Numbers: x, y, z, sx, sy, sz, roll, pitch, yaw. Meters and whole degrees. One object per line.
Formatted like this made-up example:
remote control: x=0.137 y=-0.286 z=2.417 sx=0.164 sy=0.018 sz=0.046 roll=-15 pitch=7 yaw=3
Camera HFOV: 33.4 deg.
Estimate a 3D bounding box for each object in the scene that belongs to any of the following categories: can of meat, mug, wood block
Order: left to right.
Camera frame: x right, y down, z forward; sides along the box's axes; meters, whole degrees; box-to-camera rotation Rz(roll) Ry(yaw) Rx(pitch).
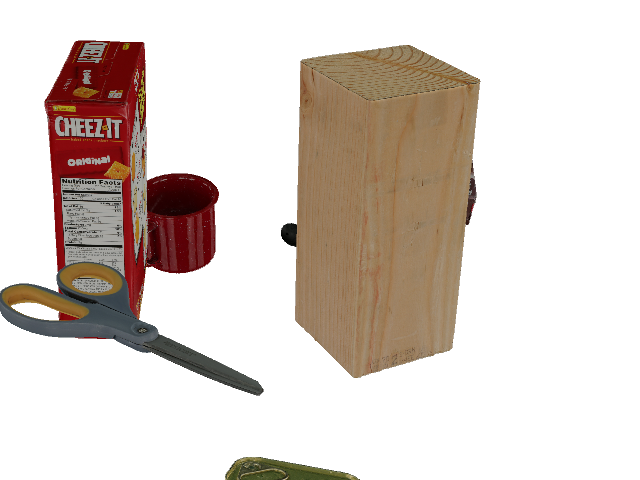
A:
mug: x=-0.165 y=-0.011 z=1.186 sx=0.093 sy=0.081 sz=0.117 roll=20 pitch=39 yaw=24
can of meat: x=-0.024 y=0.220 z=0.814 sx=0.102 sy=0.084 sz=0.057 roll=8 pitch=14 yaw=10
wood block: x=0.042 y=-0.021 z=0.749 sx=0.090 sy=0.206 sz=0.091 roll=-13 pitch=31 yaw=-26

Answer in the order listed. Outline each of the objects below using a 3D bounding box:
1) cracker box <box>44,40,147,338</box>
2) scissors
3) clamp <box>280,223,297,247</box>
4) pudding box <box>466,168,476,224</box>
cracker box: x=-0.189 y=-0.046 z=0.920 sx=0.072 sy=0.214 sz=0.164 roll=1 pitch=27 yaw=-5
scissors: x=-0.118 y=0.054 z=0.718 sx=0.202 sy=0.016 sz=0.096 roll=12 pitch=29 yaw=14
clamp: x=0.066 y=0.017 z=1.248 sx=0.164 sy=0.036 sz=0.210 roll=-22 pitch=52 yaw=-39
pudding box: x=0.088 y=-0.066 z=0.956 sx=0.090 sy=0.039 sz=0.113 roll=5 pitch=42 yaw=-3
